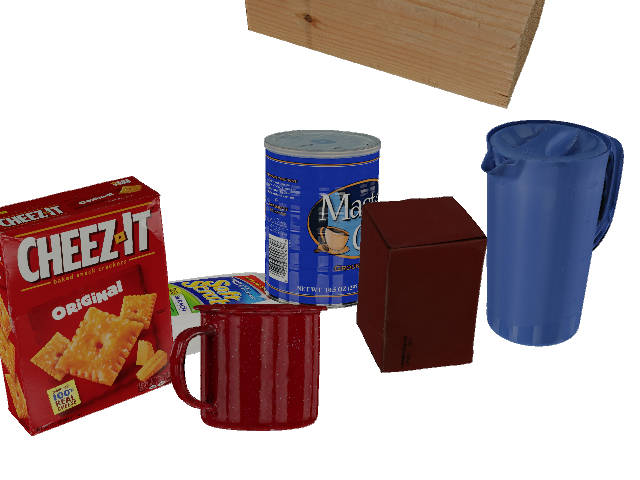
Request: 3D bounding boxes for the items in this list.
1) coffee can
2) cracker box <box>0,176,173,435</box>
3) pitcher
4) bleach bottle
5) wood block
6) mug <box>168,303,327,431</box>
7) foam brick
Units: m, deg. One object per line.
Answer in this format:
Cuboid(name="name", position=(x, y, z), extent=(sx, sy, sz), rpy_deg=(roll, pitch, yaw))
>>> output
Cuboid(name="coffee can", position=(0.001, -0.021, 0.952), extent=(0.103, 0.140, 0.103), rpy_deg=(1, 15, 0))
Cuboid(name="cracker box", position=(-0.231, 0.062, 1.040), extent=(0.163, 0.214, 0.072), rpy_deg=(-17, 28, -32))
Cuboid(name="pitcher", position=(0.258, -0.009, 1.213), extent=(0.149, 0.243, 0.144), rpy_deg=(6, 27, 14))
Cuboid(name="bleach bottle", position=(-0.110, 0.075, 1.228), extent=(0.250, 0.068, 0.103), rpy_deg=(-12, 35, -22))
Cuboid(name="wood block", position=(0.055, -0.183, 0.778), extent=(0.206, 0.090, 0.091), rpy_deg=(19, -26, 11))
Cuboid(name="mug", position=(-0.051, 0.085, 0.729), extent=(0.117, 0.081, 0.093), rpy_deg=(2, -2, -42))
Cuboid(name="foam brick", position=(0.051, 0.022, 0.559), extent=(0.053, 0.078, 0.051), rpy_deg=(-5, 31, -12))
